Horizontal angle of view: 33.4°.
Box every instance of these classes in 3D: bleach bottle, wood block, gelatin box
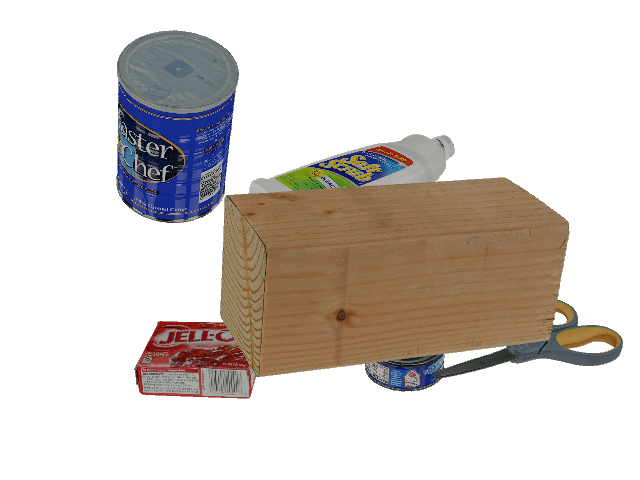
[{"bbox_3d":[0.047,-0.070,1.243,0.250,0.068,0.103,-26,44,-27],"label":"bleach bottle"},{"bbox_3d":[0.047,0.019,0.701,0.205,0.091,0.090,-5,25,-20],"label":"wood block"},{"bbox_3d":[-0.093,0.091,0.835,0.089,0.030,0.073,1,23,7],"label":"gelatin box"}]

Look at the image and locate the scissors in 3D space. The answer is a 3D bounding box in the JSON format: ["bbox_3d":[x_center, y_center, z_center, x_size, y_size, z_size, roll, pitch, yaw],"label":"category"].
[{"bbox_3d":[0.168,0.084,0.922,0.201,0.016,0.096,-1,31,-22],"label":"scissors"}]

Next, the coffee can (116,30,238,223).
[{"bbox_3d":[-0.130,-0.100,0.952,0.102,0.103,0.140,0,-42,-11],"label":"coffee can"}]

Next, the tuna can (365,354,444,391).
[{"bbox_3d":[0.091,0.123,1.147,0.086,0.034,0.086,-1,29,0],"label":"tuna can"}]
